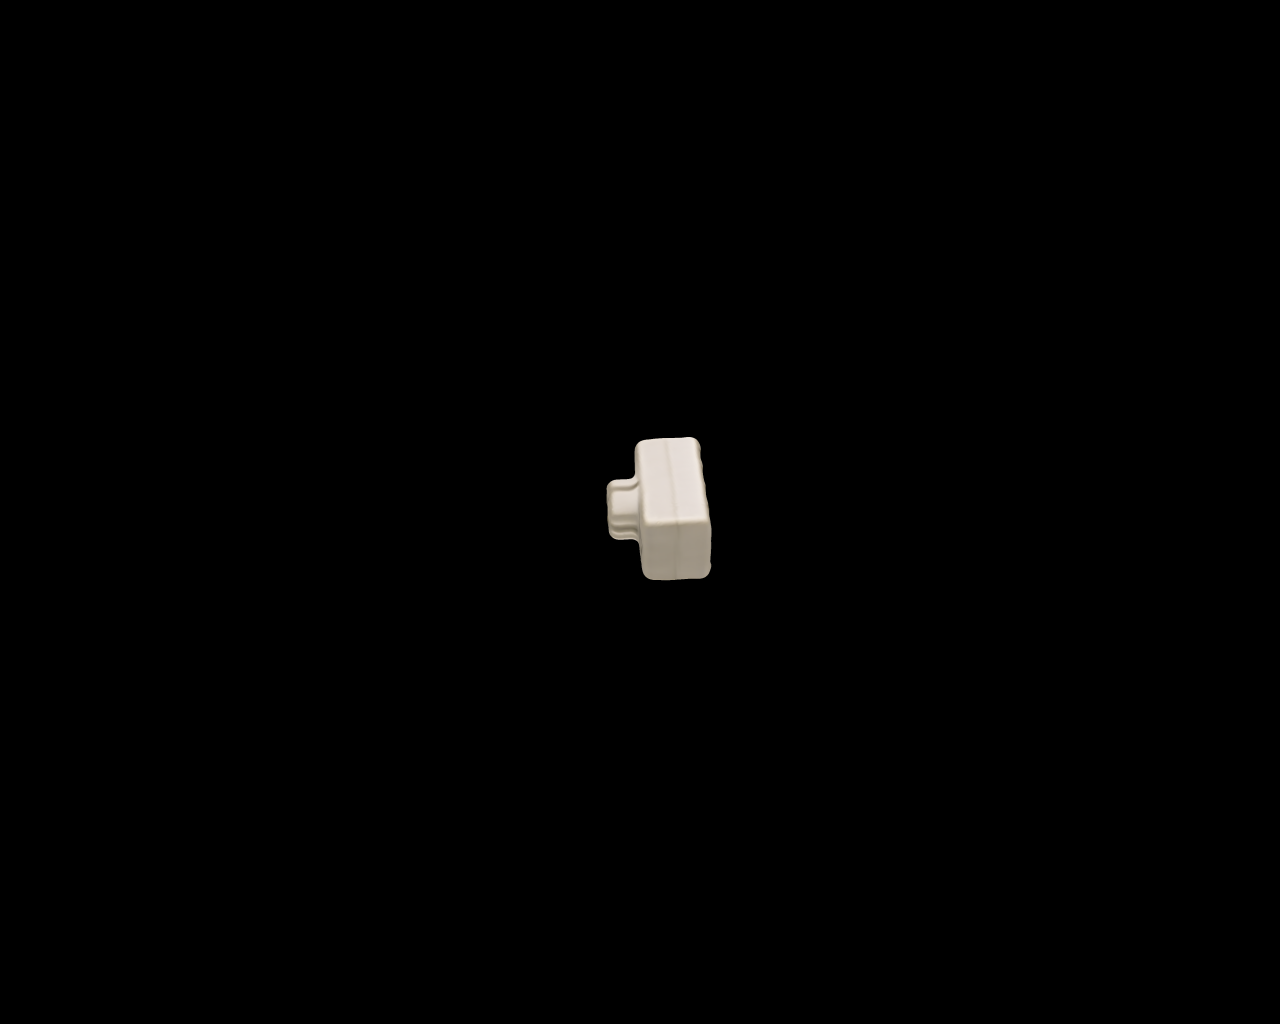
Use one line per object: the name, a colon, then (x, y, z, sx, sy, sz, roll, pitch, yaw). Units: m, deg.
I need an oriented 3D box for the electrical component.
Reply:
electrical component: (0.001, -0.003, 0.650, 0.076, 0.047, 0.083, -2, 40, -2)
